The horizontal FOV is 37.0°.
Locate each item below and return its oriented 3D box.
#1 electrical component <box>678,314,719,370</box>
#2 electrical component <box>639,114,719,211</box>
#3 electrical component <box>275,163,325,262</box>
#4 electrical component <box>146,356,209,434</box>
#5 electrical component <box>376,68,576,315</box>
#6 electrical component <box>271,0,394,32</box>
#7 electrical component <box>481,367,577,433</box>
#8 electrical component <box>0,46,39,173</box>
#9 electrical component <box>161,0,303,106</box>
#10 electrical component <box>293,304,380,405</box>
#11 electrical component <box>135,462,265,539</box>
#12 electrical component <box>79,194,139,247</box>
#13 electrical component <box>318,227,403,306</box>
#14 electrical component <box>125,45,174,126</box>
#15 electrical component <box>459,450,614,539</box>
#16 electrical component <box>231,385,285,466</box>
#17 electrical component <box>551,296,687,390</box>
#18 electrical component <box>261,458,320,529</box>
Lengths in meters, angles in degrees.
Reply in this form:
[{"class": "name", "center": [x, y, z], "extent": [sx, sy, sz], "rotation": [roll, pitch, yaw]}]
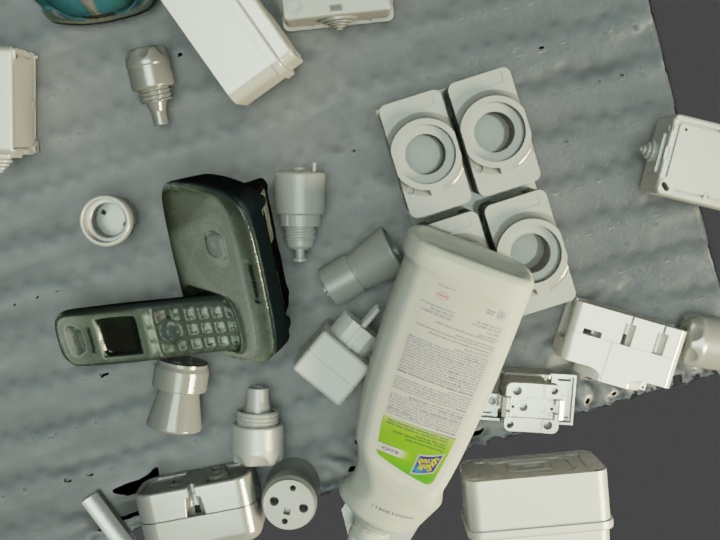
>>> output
[{"class": "electrical component", "center": [0.288, 0.059, 0.863], "extent": [0.062, 0.043, 0.043], "rotation": [8, 96, -2]}, {"class": "electrical component", "center": [0.262, -0.083, 0.839], "extent": [0.096, 0.061, 0.061], "rotation": [13, 96, -1]}, {"class": "electrical component", "center": [-0.048, -0.046, 0.854], "extent": [0.040, 0.040, 0.078], "rotation": [0, 96, 0]}, {"class": "electrical component", "center": [-0.146, 0.100, 0.867], "extent": [0.045, 0.045, 0.055], "rotation": [9, 96, -1]}, {"class": "electrical component", "center": [0.091, -0.053, 0.843], "extent": [0.105, 0.060, 0.186], "rotation": [-18, 96, 2]}, {"class": "electrical component", "center": [-0.021, -0.235, 0.830], "extent": [0.100, 0.048, 0.099], "rotation": [-6, 96, 1]}, {"class": "electrical component", "center": [0.133, 0.104, 0.858], "extent": [0.081, 0.064, 0.042], "rotation": [3, 97, 0]}, {"class": "electrical component", "center": [-0.289, -0.124, 0.835], "extent": [0.061, 0.061, 0.096], "rotation": [1, 96, 0]}, {"class": "electrical component", "center": [-0.099, -0.187, 0.821], "extent": [0.057, 0.078, 0.113], "rotation": [-35, 95, 6]}, {"class": "electrical component", "center": [-0.010, 0.058, 0.852], "extent": [0.047, 0.065, 0.076], "rotation": [40, 95, -4]}, {"class": "electrical component", "center": [-0.128, 0.196, 0.872], "extent": [0.095, 0.053, 0.059], "rotation": [-11, 96, 1]}, {"class": "electrical component", "center": [-0.197, -0.040, 0.852], "extent": [0.040, 0.046, 0.040], "rotation": [0, 96, 0]}, {"class": "electrical component", "center": [0.000, 0.000, 0.859], "extent": [0.065, 0.044, 0.044], "rotation": [-29, 95, 8]}, {"class": "electrical component", "center": [-0.163, -0.144, 0.847], "extent": [0.035, 0.035, 0.061], "rotation": [-11, 99, 1]}, {"class": "electrical component", "center": [0.138, 0.184, 0.859], "extent": [0.113, 0.078, 0.057], "rotation": [-5, 93, 1]}, {"class": "electrical component", "center": [-0.083, 0.125, 0.870], "extent": [0.043, 0.043, 0.062], "rotation": [1, 94, 0]}, {"class": "electrical component", "center": [0.205, 0.060, 0.859], "extent": [0.089, 0.050, 0.055], "rotation": [16, 96, -1]}, {"class": "electrical component", "center": [-0.056, 0.181, 0.870], "extent": [0.045, 0.055, 0.045], "rotation": [0, 96, 0]}]
